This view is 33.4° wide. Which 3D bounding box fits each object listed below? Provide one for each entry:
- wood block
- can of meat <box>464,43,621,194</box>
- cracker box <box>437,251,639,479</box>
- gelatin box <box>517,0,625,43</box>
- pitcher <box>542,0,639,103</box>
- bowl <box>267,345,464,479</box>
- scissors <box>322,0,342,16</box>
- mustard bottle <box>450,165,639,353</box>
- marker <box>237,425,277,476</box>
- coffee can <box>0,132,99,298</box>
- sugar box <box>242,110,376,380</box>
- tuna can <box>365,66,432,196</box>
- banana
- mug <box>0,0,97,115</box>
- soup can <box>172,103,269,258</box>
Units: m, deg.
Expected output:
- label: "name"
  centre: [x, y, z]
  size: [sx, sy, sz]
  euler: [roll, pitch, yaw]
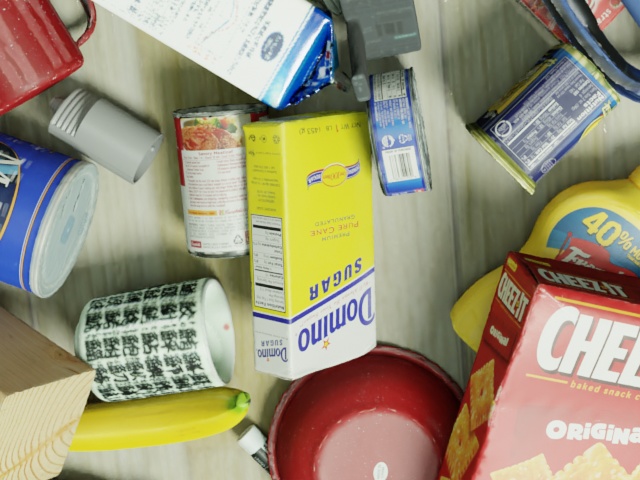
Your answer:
- label: "wood block"
  centre: [-0.274, 0.088, 0.758]
  size: [0.206, 0.090, 0.090]
  euler: [29, 107, 23]
- label: "can of meat"
  centre: [0.147, -0.083, 0.711]
  size: [0.057, 0.102, 0.084]
  euler: [44, 100, -3]
- label: "cracker box"
  centre: [0.178, 0.131, 0.716]
  size: [0.164, 0.072, 0.214]
  euler: [12, 107, -11]
- label: "gelatin box"
  centre: [0.179, -0.183, 0.723]
  size: [0.073, 0.030, 0.089]
  euler: [43, 103, -3]
- label: "pitcher"
  centre: [0.257, -0.139, 0.662]
  size: [0.145, 0.149, 0.242]
  euler: [-41, 110, -7]
- label: "bowl"
  centre: [0.041, 0.161, 0.783]
  size: [0.162, 0.055, 0.162]
  euler: [0, 96, 0]
- label: "scissors"
  centre: [-0.052, -0.238, 0.714]
  size: [0.096, 0.016, 0.202]
  euler: [-11, 83, -4]
- label: "mustard bottle"
  centre: [0.187, 0.017, 0.747]
  size: [0.096, 0.058, 0.192]
  euler: [40, 102, -4]
- label: "marker"
  centre: [-0.016, 0.192, 0.824]
  size: [0.020, 0.020, 0.121]
  euler: [-43, 94, 12]
- label: "coffee can"
  centre: [-0.243, -0.029, 0.763]
  size: [0.140, 0.102, 0.103]
  euler: [19, 102, 2]
- label: "sugar box"
  centre: [-0.005, 0.001, 0.746]
  size: [0.048, 0.093, 0.176]
  euler: [5, 104, 43]
- label: "tuna can"
  centre: [0.054, -0.073, 0.730]
  size: [0.034, 0.086, 0.086]
  euler: [-9, 100, 9]
- label: "banana"
  centre: [-0.133, 0.133, 0.804]
  size: [0.198, 0.069, 0.037]
  euler: [-12, 61, 15]
- label: "mug"
  centre: [-0.211, -0.145, 0.751]
  size: [0.117, 0.093, 0.081]
  euler: [-36, 103, -24]
- label: "soup can"
  centre: [-0.066, -0.043, 0.758]
  size: [0.068, 0.068, 0.102]
  euler: [-3, 102, 7]
